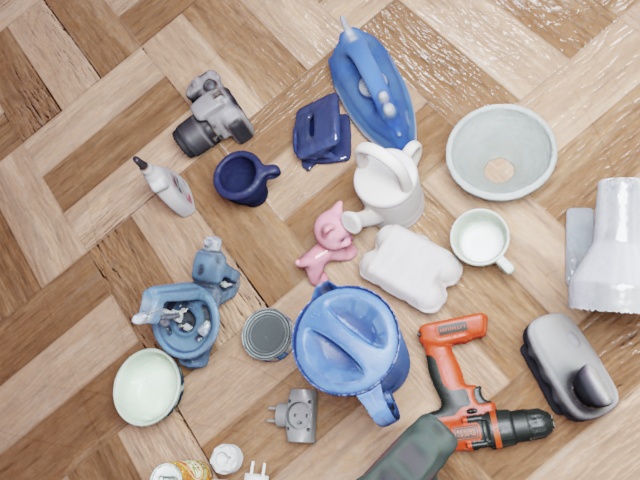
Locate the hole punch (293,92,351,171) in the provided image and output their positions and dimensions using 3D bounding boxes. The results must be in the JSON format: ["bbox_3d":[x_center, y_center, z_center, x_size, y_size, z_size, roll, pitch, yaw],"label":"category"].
[{"bbox_3d":[-0.002,-0.191,1.008,0.101,0.091,0.108,-7,70,13],"label":"hole punch"}]

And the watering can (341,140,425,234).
[{"bbox_3d":[0.101,-0.084,0.885,0.100,0.194,0.173,11,75,19],"label":"watering can"}]

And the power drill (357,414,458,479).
[{"bbox_3d":[0.089,0.327,0.737,0.075,0.209,0.230,39,85,24],"label":"power drill"}]

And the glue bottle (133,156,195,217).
[{"bbox_3d":[-0.278,-0.103,1.008,0.037,0.173,0.078,-28,66,5],"label":"glue bottle"}]

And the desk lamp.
[{"bbox_3d":[0.386,0.018,0.761,0.117,0.214,0.203,1,72,16],"label":"desk lamp"}]

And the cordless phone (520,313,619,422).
[{"bbox_3d":[0.329,0.158,0.743,0.094,0.185,0.147,-30,66,4],"label":"cordless phone"}]

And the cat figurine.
[{"bbox_3d":[0.008,0.003,0.922,0.128,0.118,0.067,-44,66,-2],"label":"cat figurine"}]

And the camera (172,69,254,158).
[{"bbox_3d":[-0.218,-0.232,1.076,0.137,0.101,0.143,-35,66,1],"label":"camera"}]

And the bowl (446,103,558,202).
[{"bbox_3d":[0.286,-0.128,0.915,0.167,0.075,0.167,-5,70,14],"label":"bowl"}]

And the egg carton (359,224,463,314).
[{"bbox_3d":[0.142,0.043,0.898,0.150,0.069,0.107,28,81,22],"label":"egg carton"}]

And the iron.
[{"bbox_3d":[0.095,-0.259,0.978,0.118,0.142,0.258,-27,66,5],"label":"iron"}]

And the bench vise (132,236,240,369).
[{"bbox_3d":[-0.218,0.087,0.899,0.121,0.220,0.207,-7,69,13],"label":"bench vise"}]

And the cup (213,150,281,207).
[{"bbox_3d":[-0.115,-0.100,1.005,0.117,0.095,0.091,-10,69,12],"label":"cup"}]
